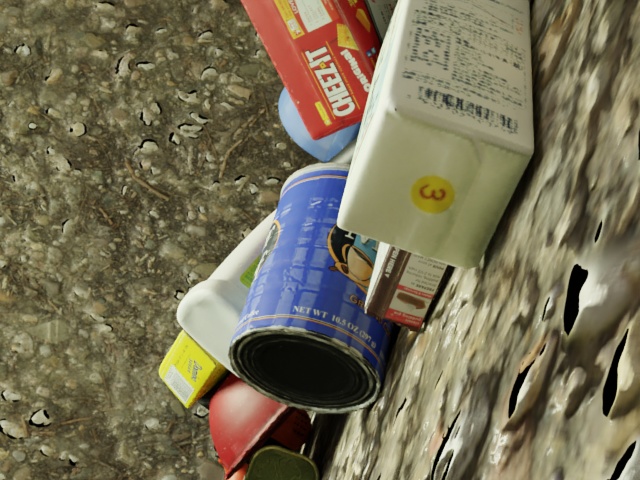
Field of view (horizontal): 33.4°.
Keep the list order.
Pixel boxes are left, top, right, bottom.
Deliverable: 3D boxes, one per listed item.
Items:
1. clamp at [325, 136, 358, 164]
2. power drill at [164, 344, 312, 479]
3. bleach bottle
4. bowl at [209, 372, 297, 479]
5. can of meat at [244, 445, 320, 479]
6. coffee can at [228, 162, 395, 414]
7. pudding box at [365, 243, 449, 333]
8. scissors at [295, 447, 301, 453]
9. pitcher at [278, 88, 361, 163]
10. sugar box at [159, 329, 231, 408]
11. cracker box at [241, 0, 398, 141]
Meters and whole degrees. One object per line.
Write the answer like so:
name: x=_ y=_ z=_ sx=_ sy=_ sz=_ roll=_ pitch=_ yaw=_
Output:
clamp: x=0.047 y=-0.074 z=0.761 sx=0.120 sy=0.039 sz=0.172 roll=-57 pitch=14 yaw=-13
power drill: x=-0.086 y=0.199 z=0.941 sx=0.057 sy=0.184 sz=0.187 roll=-11 pitch=54 yaw=39
bleach bottle: x=-0.006 y=0.001 z=0.855 sx=0.068 sy=0.102 sz=0.250 roll=-40 pitch=10 yaw=48
bowl: x=-0.041 y=0.121 z=0.883 sx=0.162 sy=0.055 sz=0.162 roll=-46 pitch=-8 yaw=-8
can of meat: x=-0.043 y=0.224 z=0.859 sx=0.084 sy=0.057 sz=0.102 roll=112 pitch=176 yaw=-69
coffee can: x=0.005 y=0.032 z=0.729 sx=0.103 sy=0.103 sz=0.140 roll=113 pitch=175 yaw=-55
pudding box: x=0.062 y=-0.015 z=0.633 sx=0.113 sy=0.039 sz=0.090 roll=-70 pitch=-1 yaw=-54
scissors: x=-0.052 y=0.283 z=1.036 sx=0.096 sy=0.016 sz=0.201 roll=113 pitch=175 yaw=-69
pitcher: x=0.058 y=-0.178 z=0.968 sx=0.144 sy=0.149 sz=0.243 roll=-28 pitch=-23 yaw=-37
sugar box: x=-0.052 y=0.061 z=0.899 sx=0.176 sy=0.048 sz=0.093 roll=-37 pitch=-10 yaw=-35
cracker box: x=0.022 y=-0.186 z=0.751 sx=0.072 sy=0.164 sz=0.213 roll=-20 pitch=16 yaw=31
